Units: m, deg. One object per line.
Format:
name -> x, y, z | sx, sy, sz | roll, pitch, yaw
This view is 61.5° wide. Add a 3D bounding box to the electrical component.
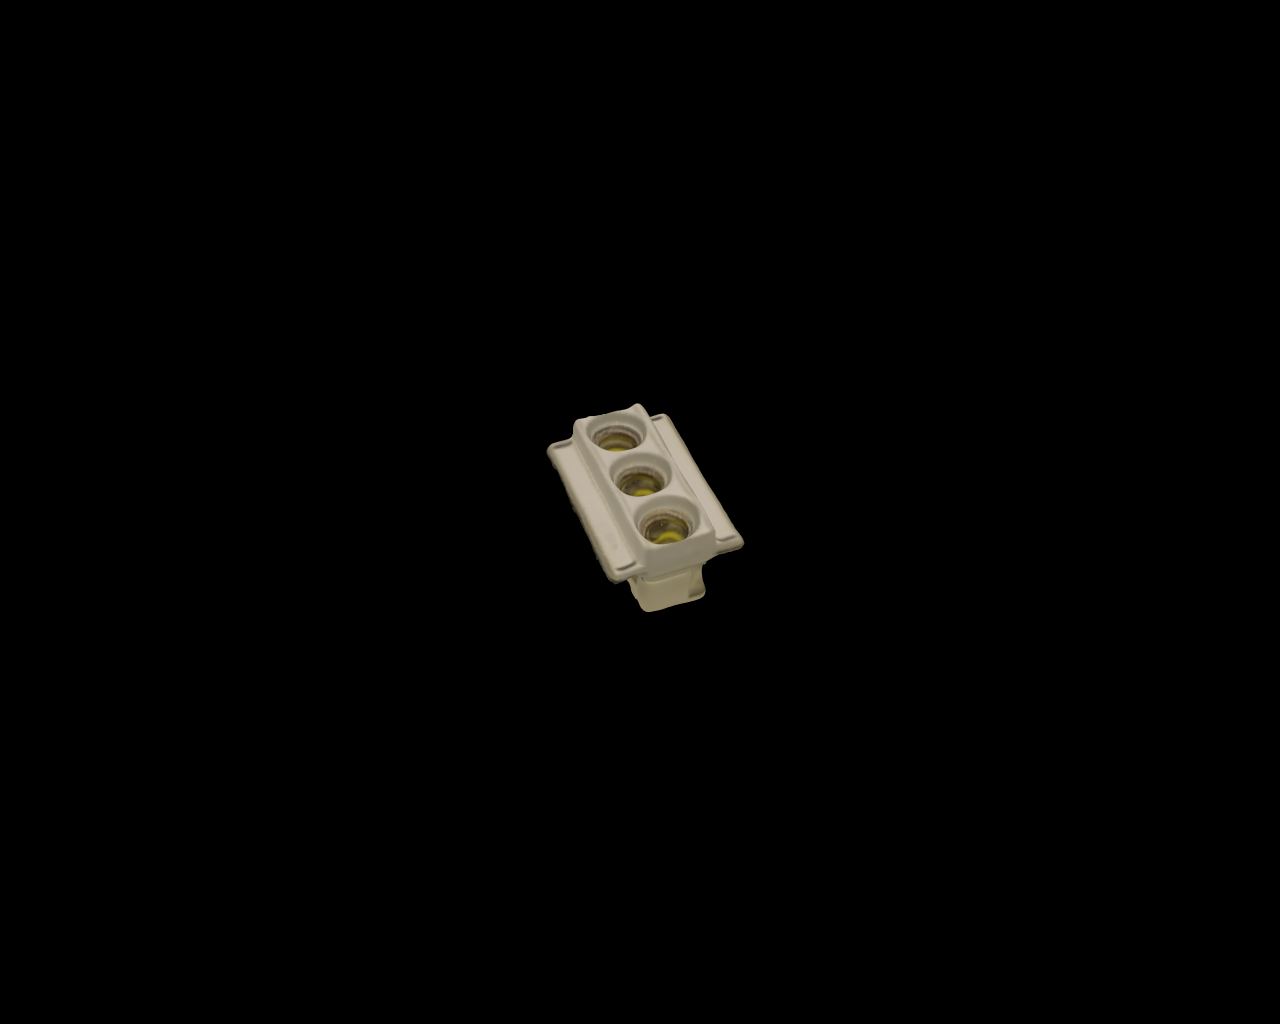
electrical component -> 0.001, -0.003, 0.650 | 0.079, 0.063, 0.121 | -15, 47, -15
